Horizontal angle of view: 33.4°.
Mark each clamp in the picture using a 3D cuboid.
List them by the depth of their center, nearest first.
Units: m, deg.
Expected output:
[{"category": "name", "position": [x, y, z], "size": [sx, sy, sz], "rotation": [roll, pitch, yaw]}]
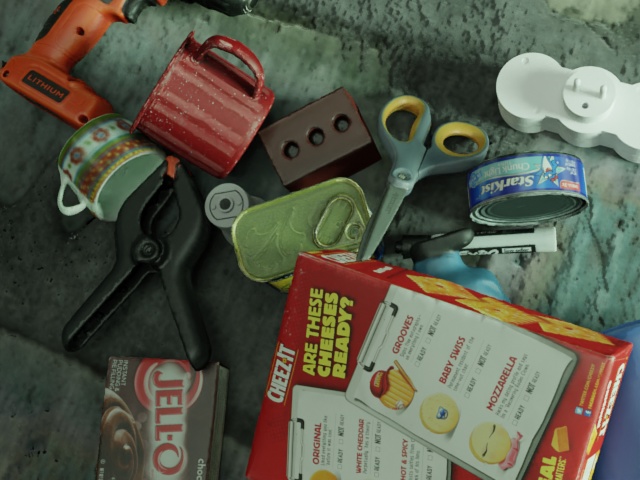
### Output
[{"category": "clamp", "position": [-0.119, 0.021, 0.828], "size": [0.120, 0.039, 0.171], "rotation": [16, 77, 12]}]

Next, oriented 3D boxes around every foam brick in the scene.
[{"category": "foam brick", "position": [0.001, -0.074, 0.835], "size": [0.078, 0.051, 0.053], "rotation": [-28, 74, 5]}]

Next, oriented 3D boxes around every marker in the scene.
[{"category": "marker", "position": [0.117, 0.002, 0.810], "size": [0.121, 0.020, 0.020], "rotation": [-3, 78, 12]}]

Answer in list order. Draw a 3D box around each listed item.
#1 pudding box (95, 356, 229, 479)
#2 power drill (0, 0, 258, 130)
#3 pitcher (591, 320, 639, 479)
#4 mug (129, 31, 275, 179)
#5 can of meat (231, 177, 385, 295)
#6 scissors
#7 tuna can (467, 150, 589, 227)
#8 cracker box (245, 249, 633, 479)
[{"category": "pudding box", "position": [-0.121, 0.148, 0.821], "size": [0.090, 0.039, 0.113], "rotation": [1, 78, 13]}, {"category": "power drill", "position": [-0.164, -0.178, 0.891], "size": [0.185, 0.057, 0.187], "rotation": [28, 83, 20]}, {"category": "pitcher", "position": [0.231, 0.180, 0.700], "size": [0.149, 0.145, 0.243], "rotation": [-14, 72, -4]}, {"category": "mug", "position": [-0.083, -0.107, 0.816], "size": [0.081, 0.117, 0.093], "rotation": [32, 42, -9]}, {"category": "can of meat", "position": [-0.005, 0.001, 0.803], "size": [0.102, 0.084, 0.057], "rotation": [-19, 75, 8]}, {"category": "scissors", "position": [0.078, -0.043, 0.772], "size": [0.096, 0.016, 0.201], "rotation": [10, 41, -4]}, {"category": "tuna can", "position": [0.150, -0.036, 0.776], "size": [0.086, 0.086, 0.034], "rotation": [-6, 76, 11]}, {"category": "cracker box", "position": [0.073, 0.112, 0.694], "size": [0.214, 0.072, 0.164], "rotation": [18, 100, 26]}]
